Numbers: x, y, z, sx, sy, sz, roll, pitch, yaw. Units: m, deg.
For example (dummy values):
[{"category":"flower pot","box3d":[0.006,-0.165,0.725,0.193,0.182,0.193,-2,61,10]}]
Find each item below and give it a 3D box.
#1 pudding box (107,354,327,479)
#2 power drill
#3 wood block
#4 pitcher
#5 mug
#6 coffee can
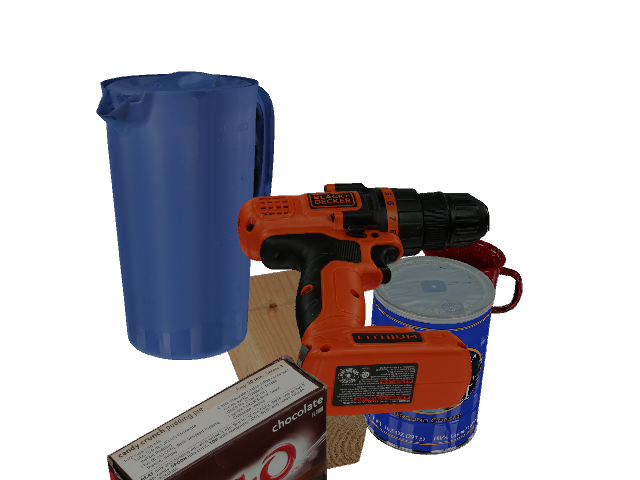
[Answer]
[{"category":"pudding box","box3d":[-0.048,0.122,0.540,0.113,0.090,0.039,-29,46,-33]},{"category":"power drill","box3d":[0.042,0.030,0.717,0.184,0.057,0.187,-4,37,-7]},{"category":"wood block","box3d":[-0.031,0.134,1.114,0.090,0.090,0.206,-9,42,-19]},{"category":"pitcher","box3d":[-0.112,-0.027,0.942,0.149,0.243,0.145,-1,15,-5]},{"category":"mug","box3d":[0.168,0.052,1.203,0.117,0.081,0.093,7,24,4]},{"category":"coffee can","box3d":[0.092,0.098,0.926,0.103,0.140,0.103,2,28,-1]}]
